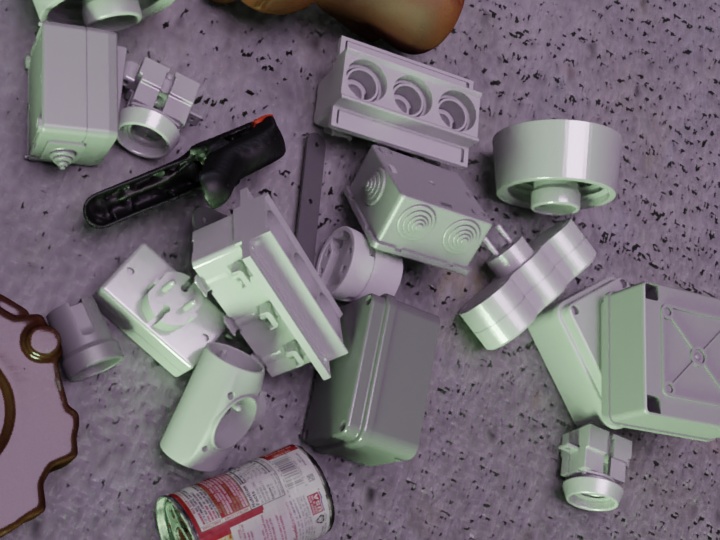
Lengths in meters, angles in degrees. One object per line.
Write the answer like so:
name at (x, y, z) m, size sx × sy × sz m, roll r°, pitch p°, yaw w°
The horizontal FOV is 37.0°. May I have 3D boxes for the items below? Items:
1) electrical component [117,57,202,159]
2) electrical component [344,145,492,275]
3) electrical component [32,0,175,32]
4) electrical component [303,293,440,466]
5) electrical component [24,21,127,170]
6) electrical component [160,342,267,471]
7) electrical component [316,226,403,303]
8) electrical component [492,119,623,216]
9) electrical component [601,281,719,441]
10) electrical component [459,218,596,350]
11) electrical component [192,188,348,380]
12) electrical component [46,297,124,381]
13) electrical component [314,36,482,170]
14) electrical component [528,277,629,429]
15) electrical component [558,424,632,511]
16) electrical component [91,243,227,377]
electrical component at (-0.150, -0.115, 0.785) m, size 0.066 × 0.048 × 0.055 m, roll 25°, pitch 58°, yaw -19°
electrical component at (0.045, -0.048, 0.832) m, size 0.100 × 0.048 × 0.099 m, roll 16°, pitch 27°, yaw -27°
electrical component at (-0.181, -0.203, 0.762) m, size 0.108 × 0.108 × 0.060 m, roll -14°, pitch 88°, yaw -29°
electrical component at (0.008, 0.080, 0.787) m, size 0.057 × 0.078 × 0.113 m, roll 22°, pitch 66°, yaw -23°
electrical component at (-0.198, -0.115, 0.750) m, size 0.061 × 0.062 × 0.096 m, roll 3°, pitch 74°, yaw -26°
electrical component at (-0.091, 0.094, 0.744) m, size 0.079 × 0.044 × 0.077 m, roll 11°, pitch 107°, yaw -61°
electrical component at (0.000, 0.000, 0.820) m, size 0.047 × 0.055 × 0.055 m, roll 20°, pitch 67°, yaw -28°
electrical component at (0.164, -0.079, 0.900) m, size 0.108 × 0.108 × 0.060 m, roll 9°, pitch 77°, yaw -24°
electrical component at (0.251, 0.074, 0.856) m, size 0.109 × 0.056 × 0.108 m, roll 12°, pitch 70°, yaw -23°
electrical component at (0.129, -0.003, 0.888) m, size 0.138 × 0.052 × 0.073 m, roll -40°, pitch 95°, yaw -31°
electrical component at (-0.063, 0.015, 0.748) m, size 0.078 × 0.063 × 0.121 m, roll -100°, pitch 164°, yaw -51°
electrical component at (-0.186, 0.046, 0.722) m, size 0.040 × 0.040 × 0.046 m, roll -20°, pitch 79°, yaw -30°
electrical component at (0.029, -0.129, 0.869) m, size 0.121 × 0.063 × 0.078 m, roll 14°, pitch 69°, yaw -23°
electrical component at (0.204, 0.071, 0.901) m, size 0.078 × 0.057 × 0.113 m, roll -25°, pitch 87°, yaw -30°
electrical component at (0.191, 0.162, 0.875) m, size 0.066 × 0.048 × 0.055 m, roll 24°, pitch 58°, yaw -19°
electrical component at (-0.131, 0.024, 0.735) m, size 0.083 × 0.076 × 0.047 m, roll 43°, pitch 61°, yaw -10°
